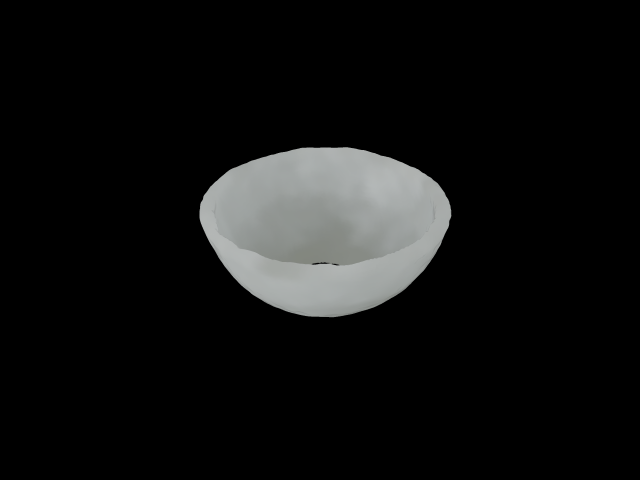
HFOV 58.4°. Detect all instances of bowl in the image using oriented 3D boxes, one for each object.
[{"bbox_3d":[0.004,0.001,0.400,0.167,0.075,0.167,0,34,0],"label":"bowl"}]
